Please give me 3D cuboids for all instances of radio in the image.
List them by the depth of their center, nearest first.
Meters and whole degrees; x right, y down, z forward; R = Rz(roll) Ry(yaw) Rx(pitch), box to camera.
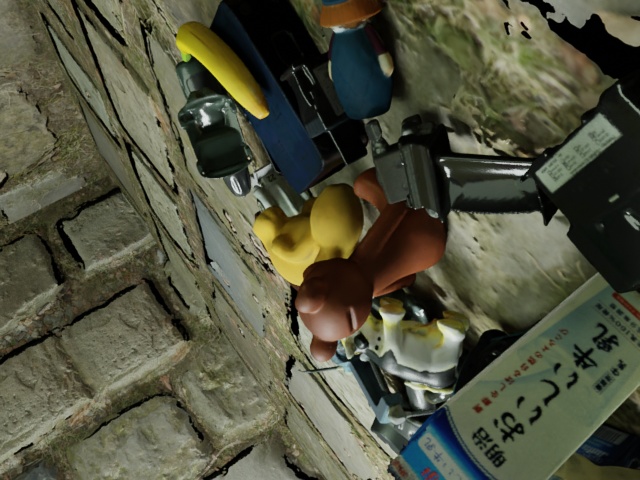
[{"bbox_3d":[-0.044,-0.178,0.649,0.229,0.073,0.131,57,159,-3],"label":"radio"}]

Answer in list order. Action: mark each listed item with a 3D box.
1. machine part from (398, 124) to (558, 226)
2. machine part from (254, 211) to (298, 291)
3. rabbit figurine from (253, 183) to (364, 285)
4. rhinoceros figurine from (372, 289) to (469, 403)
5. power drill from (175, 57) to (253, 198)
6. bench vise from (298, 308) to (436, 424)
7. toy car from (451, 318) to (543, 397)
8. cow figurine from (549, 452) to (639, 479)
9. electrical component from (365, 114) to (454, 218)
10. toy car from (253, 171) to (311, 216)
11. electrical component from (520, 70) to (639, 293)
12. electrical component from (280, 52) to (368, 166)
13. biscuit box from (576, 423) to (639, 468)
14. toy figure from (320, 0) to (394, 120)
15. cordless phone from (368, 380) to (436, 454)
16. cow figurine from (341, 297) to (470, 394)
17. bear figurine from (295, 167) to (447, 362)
[{"bbox_3d":[0.127,-0.051,0.443,0.139,0.039,0.084,13,124,38],"label":"machine part"},{"bbox_3d":[-0.053,0.013,0.966,0.179,0.056,0.179,48,159,26],"label":"machine part"},{"bbox_3d":[-0.001,-0.002,0.706,0.173,0.122,0.162,-44,54,51],"label":"rabbit figurine"},{"bbox_3d":[0.124,0.123,0.702,0.190,0.073,0.112,47,158,24],"label":"rhinoceros figurine"},{"bbox_3d":[-0.141,-0.147,0.772,0.207,0.086,0.231,-103,-4,-69],"label":"power drill"},{"bbox_3d":[0.067,0.183,0.820,0.241,0.129,0.223,-117,31,-44],"label":"bench vise"},{"bbox_3d":[0.210,0.147,0.530,0.103,0.109,0.161,36,148,-6],"label":"toy car"},{"bbox_3d":[0.254,0.221,0.437,0.195,0.085,0.127,-9,109,25],"label":"cow figurine"},{"bbox_3d":[0.091,-0.071,0.510,0.045,0.078,0.102,-87,-18,-64],"label":"electrical component"},{"bbox_3d":[-0.028,-0.018,0.838,0.201,0.073,0.056,58,163,-2],"label":"toy car"},{"bbox_3d":[0.206,-0.027,0.327,0.134,0.058,0.115,53,161,11],"label":"electrical component"},{"bbox_3d":[0.018,-0.138,0.564,0.119,0.075,0.048,64,159,-7],"label":"electrical component"},{"bbox_3d":[0.247,0.219,0.584,0.062,0.059,0.203,63,159,-12],"label":"biscuit box"},{"bbox_3d":[0.029,-0.188,0.490,0.058,0.064,0.154,-81,-21,-60],"label":"toy figure"},{"bbox_3d":[0.135,0.252,0.885,0.147,0.089,0.184,25,131,56],"label":"cordless phone"},{"bbox_3d":[0.084,0.119,0.631,0.168,0.068,0.098,10,99,15],"label":"cow figurine"},{"bbox_3d":[0.038,0.025,0.581,0.132,0.196,0.120,35,153,47],"label":"bear figurine"}]
